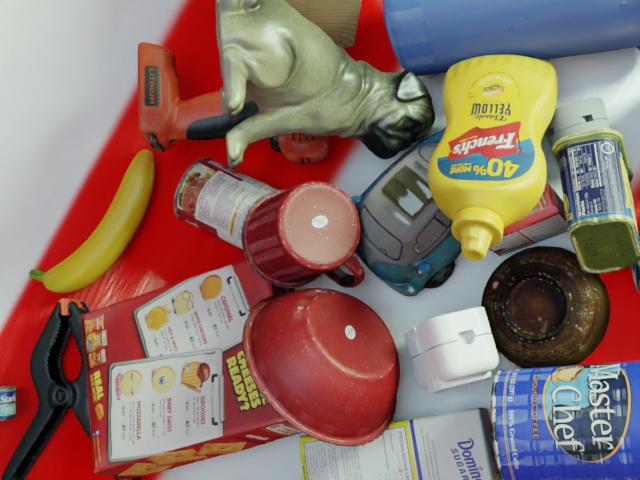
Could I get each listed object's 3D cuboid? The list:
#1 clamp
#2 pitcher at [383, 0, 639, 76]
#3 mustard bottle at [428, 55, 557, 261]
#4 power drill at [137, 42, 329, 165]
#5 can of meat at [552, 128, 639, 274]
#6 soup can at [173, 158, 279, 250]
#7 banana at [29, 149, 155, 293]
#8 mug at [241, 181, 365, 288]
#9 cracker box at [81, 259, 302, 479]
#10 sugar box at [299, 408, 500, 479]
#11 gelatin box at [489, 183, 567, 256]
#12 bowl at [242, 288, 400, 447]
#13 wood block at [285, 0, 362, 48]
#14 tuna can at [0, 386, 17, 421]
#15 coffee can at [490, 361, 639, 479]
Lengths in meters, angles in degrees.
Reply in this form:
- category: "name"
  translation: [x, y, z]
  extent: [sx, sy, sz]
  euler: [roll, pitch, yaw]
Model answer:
- category: "clamp"
  translation: [-0.269, 0.168, 1.114]
  extent: [0.165, 0.036, 0.210]
  euler: [-10, 82, 20]
- category: "pitcher"
  translation: [0.180, -0.226, 0.927]
  extent: [0.243, 0.144, 0.149]
  euler: [-7, 76, 23]
- category: "mustard bottle"
  translation: [0.140, -0.066, 0.885]
  extent: [0.096, 0.058, 0.191]
  euler: [3, 57, 18]
- category: "power drill"
  translation: [-0.082, -0.161, 1.043]
  extent: [0.188, 0.057, 0.184]
  euler: [-3, 75, 7]
- category: "can of meat"
  translation: [0.234, -0.030, 0.890]
  extent: [0.057, 0.102, 0.084]
  euler: [-11, 61, 19]
- category: "soup can"
  translation: [-0.082, -0.031, 1.045]
  extent: [0.102, 0.068, 0.068]
  euler: [26, 94, 21]
- category: "banana"
  translation: [-0.230, -0.007, 1.117]
  extent: [0.198, 0.037, 0.070]
  euler: [-44, 71, 12]
- category: "mug"
  translation: [-0.006, 0.001, 0.964]
  extent: [0.117, 0.082, 0.093]
  euler: [45, 68, -10]
- category: "cracker box"
  translation: [-0.120, 0.126, 1.030]
  extent: [0.214, 0.072, 0.164]
  euler: [-18, 66, 19]
- category: "sugar box"
  translation: [0.072, 0.211, 0.971]
  extent: [0.176, 0.048, 0.093]
  euler: [-12, 79, 17]
- category: "gelatin box"
  translation: [0.177, -0.017, 0.929]
  extent: [0.073, 0.089, 0.030]
  euler: [-22, 74, 18]
- category: "bowl"
  translation: [0.014, 0.098, 0.939]
  extent: [0.162, 0.161, 0.055]
  euler: [54, 129, 18]
- category: "wood block"
  translation: [-0.024, -0.289, 1.003]
  extent: [0.090, 0.091, 0.206]
  euler: [-6, 69, -7]
- category: "tuna can"
  translation: [-0.364, 0.173, 1.125]
  extent: [0.086, 0.086, 0.034]
  euler: [-2, 85, 21]
- category: "coffee can"
  translation: [0.222, 0.154, 0.886]
  extent: [0.140, 0.102, 0.103]
  euler: [-7, 82, 21]
